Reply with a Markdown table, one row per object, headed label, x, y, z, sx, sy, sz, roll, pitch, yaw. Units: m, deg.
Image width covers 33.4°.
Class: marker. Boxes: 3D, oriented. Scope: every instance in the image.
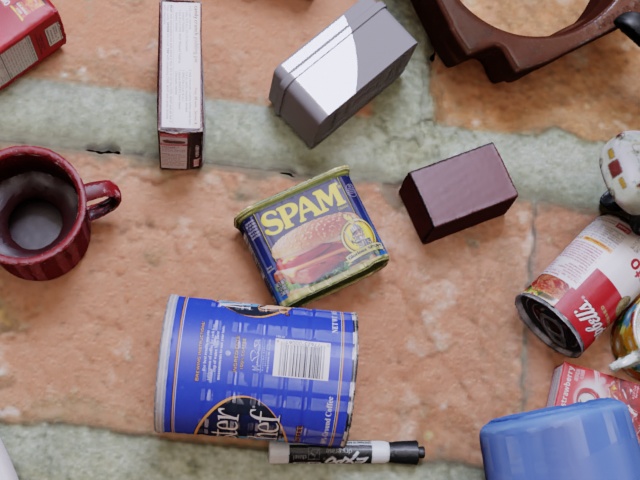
| label | x | y | z | sx | sy | sz | roll | pitch | yaw |
| --- | --- | --- | --- | --- | --- | --- | --- | --- | --- |
| marker | 0.021 | 0.164 | 0.824 | 0.121 | 0.020 | 0.020 | 1 | 74 | -4 |

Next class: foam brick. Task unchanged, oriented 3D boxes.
| label | x | y | z | sx | sy | sz | roll | pitch | yaw |
| --- | --- | --- | --- | --- | --- | --- | --- | --- | --- |
| foam brick | 0.113 | -0.038 | 0.871 | 0.078 | 0.053 | 0.051 | -20 | 76 | -10 |

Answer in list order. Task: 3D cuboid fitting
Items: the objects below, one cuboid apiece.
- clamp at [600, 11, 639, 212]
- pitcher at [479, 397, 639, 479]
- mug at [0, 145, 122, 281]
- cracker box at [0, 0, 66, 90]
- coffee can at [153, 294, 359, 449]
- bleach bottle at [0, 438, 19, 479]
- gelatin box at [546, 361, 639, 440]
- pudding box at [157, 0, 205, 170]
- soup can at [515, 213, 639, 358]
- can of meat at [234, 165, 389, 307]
| label | x | y | z | sx | sy | sz | roll | pitch | yaw |
| --- | --- | --- | --- | --- | --- | --- | --- | --- | --- |
| clamp | 0.327 | -0.102 | 0.899 | 0.209 | 0.036 | 0.165 | 1 | 108 | -18 |
| pitcher | 0.178 | 0.241 | 0.751 | 0.149 | 0.145 | 0.243 | -9 | 80 | -15 |
| mug | -0.210 | -0.020 | 0.824 | 0.117 | 0.081 | 0.093 | -20 | 77 | -10 |
| cracker box | -0.340 | -0.168 | 0.862 | 0.213 | 0.072 | 0.164 | -39 | 80 | -13 |
| coffee can | -0.047 | 0.098 | 0.794 | 0.140 | 0.103 | 0.103 | 6 | 74 | -3 |
| bleach bottle | -0.267 | 0.167 | 0.778 | 0.102 | 0.068 | 0.251 | -36 | 82 | -11 |
| gelatin box | 0.214 | 0.149 | 0.838 | 0.073 | 0.030 | 0.089 | 17 | 73 | 0 |
| pudding box | -0.112 | -0.123 | 0.857 | 0.039 | 0.090 | 0.113 | -2 | 75 | -7 |
| soup can | 0.214 | 0.035 | 0.851 | 0.102 | 0.068 | 0.068 | -43 | 82 | -15 |
| can of meat | -0.006 | 0.001 | 0.850 | 0.102 | 0.057 | 0.084 | -24 | 80 | -10 |
